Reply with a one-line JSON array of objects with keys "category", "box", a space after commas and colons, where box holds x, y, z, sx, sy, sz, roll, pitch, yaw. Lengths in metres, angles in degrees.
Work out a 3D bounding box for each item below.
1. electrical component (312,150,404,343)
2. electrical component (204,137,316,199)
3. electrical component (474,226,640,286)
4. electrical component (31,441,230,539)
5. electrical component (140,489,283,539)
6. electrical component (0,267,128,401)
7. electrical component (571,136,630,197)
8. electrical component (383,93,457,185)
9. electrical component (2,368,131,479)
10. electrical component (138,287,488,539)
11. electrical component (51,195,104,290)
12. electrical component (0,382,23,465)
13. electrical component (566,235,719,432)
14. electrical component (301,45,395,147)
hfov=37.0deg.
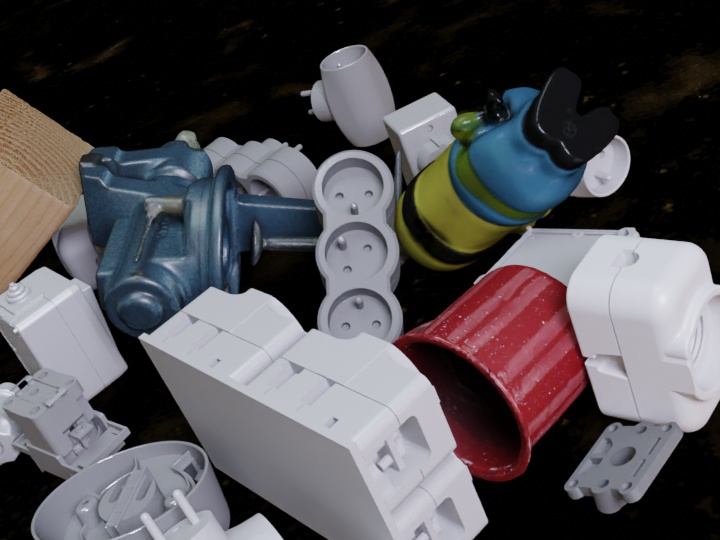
[{"category": "electrical component", "box": [0.000, 0.000, 0.695, 0.052, 0.073, 0.138, -4, 71, 2]}, {"category": "electrical component", "box": [-0.080, -0.086, 0.910, 0.138, 0.052, 0.074, 14, 48, 45]}, {"category": "electrical component", "box": [0.118, 0.016, 0.625, 0.096, 0.061, 0.062, 4, 40, 49]}, {"category": "electrical component", "box": [-0.124, 0.135, 0.594, 0.099, 0.064, 0.099, -16, 32, 11]}, {"category": "electrical component", "box": [-0.078, 0.147, 0.534, 0.077, 0.079, 0.044, -35, 10, -18]}, {"category": "electrical component", "box": [-0.216, 0.042, 0.764, 0.061, 0.096, 0.062, -39, 35, -25]}, {"category": "electrical component", "box": [0.135, -0.072, 0.757, 0.079, 0.043, 0.077, -36, 34, -18]}, {"category": "electrical component", "box": [0.059, -0.084, 0.803, 0.047, 0.065, 0.076, -27, 32, -6]}, {"category": "electrical component", "box": [-0.193, 0.100, 0.693, 0.081, 0.063, 0.042, 9, 45, 41]}, {"category": "electrical component", "box": [-0.026, 0.081, 0.572, 0.060, 0.105, 0.186, -40, 35, -25]}, {"category": "electrical component", "box": [-0.224, -0.027, 0.914, 0.059, 0.053, 0.095, -23, 31, 1]}, {"category": "electrical component", "box": [-0.250, 0.103, 0.745, 0.043, 0.043, 0.062, -18, 31, 8]}, {"category": "electrical component", "box": [0.150, 0.032, 0.540, 0.059, 0.095, 0.053, 8, 44, 41]}, {"category": "electrical component", "box": [-0.016, -0.150, 0.940, 0.079, 0.077, 0.043, -1, 38, 32]}]
